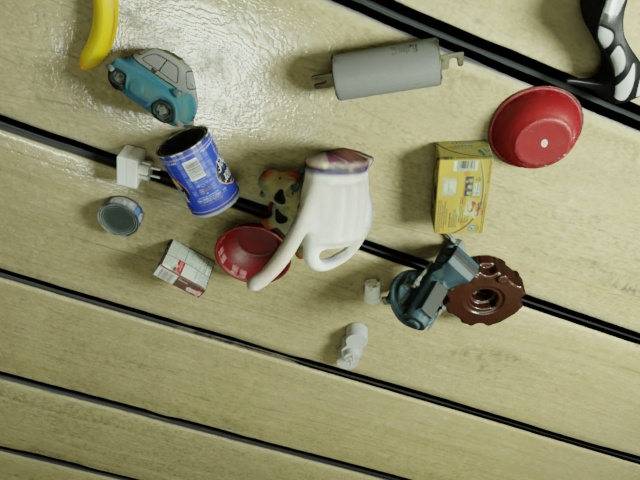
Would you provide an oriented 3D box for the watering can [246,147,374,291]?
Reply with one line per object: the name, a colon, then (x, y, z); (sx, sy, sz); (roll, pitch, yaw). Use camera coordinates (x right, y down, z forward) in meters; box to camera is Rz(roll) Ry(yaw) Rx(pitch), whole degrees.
watering can: (0.003, -0.045, 0.893); (0.104, 0.351, 0.221); (13, 109, 32)
